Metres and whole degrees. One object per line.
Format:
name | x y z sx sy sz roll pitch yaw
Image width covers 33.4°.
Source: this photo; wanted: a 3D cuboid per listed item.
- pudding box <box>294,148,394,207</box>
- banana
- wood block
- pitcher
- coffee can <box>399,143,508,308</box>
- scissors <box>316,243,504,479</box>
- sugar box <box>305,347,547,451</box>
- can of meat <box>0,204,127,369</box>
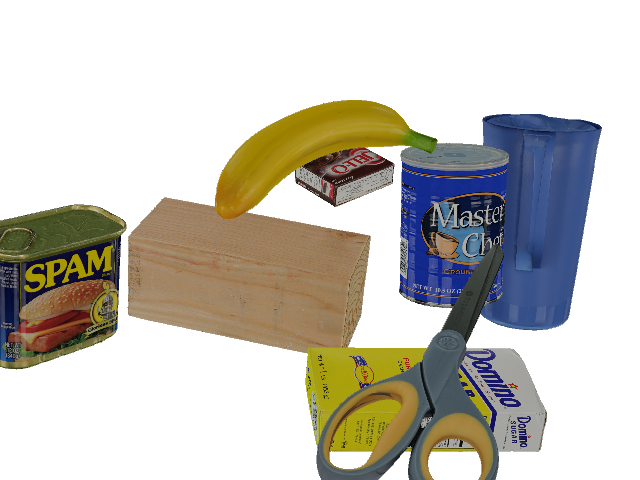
pudding box | 0.034 -0.095 1.498 0.113 0.039 0.090 -25 40 -33
banana | -0.006 -0.067 0.771 0.197 0.037 0.070 -22 42 -32
wood block | -0.066 0.034 0.995 0.206 0.090 0.090 11 28 10
pitcher | 0.243 -0.022 1.232 0.149 0.243 0.145 -6 17 -31
coffee can | 0.128 -0.017 1.037 0.103 0.140 0.103 0 15 0
scissors | 0.079 0.071 0.561 0.096 0.016 0.201 28 47 30
sugar box | 0.080 0.124 0.844 0.176 0.048 0.093 -2 28 -6
can of meat | -0.183 0.030 0.718 0.058 0.084 0.101 24 28 37
